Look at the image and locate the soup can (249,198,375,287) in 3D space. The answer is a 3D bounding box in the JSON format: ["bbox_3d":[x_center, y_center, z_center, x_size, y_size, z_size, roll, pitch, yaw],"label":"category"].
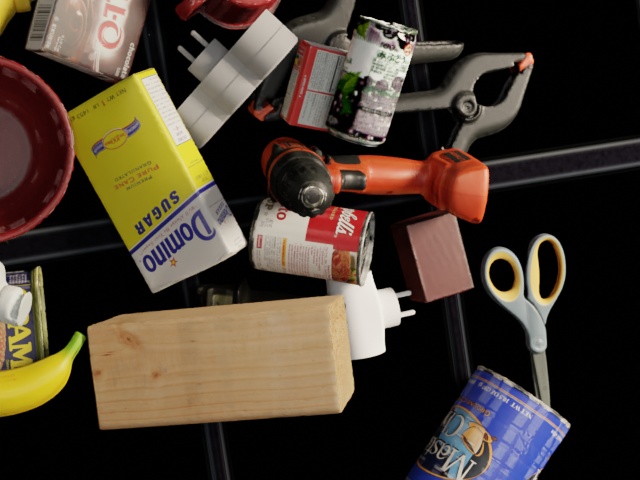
[{"bbox_3d":[-0.006,0.001,0.960,0.102,0.068,0.068,9,89,11],"label":"soup can"}]

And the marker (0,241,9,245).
[{"bbox_3d":[-0.328,-0.001,0.927,0.121,0.020,0.020,-5,93,-12],"label":"marker"}]

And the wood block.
[{"bbox_3d":[-0.082,0.103,0.913,0.206,0.090,0.090,-6,93,9],"label":"wood block"}]

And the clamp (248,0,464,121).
[{"bbox_3d":[0.015,-0.190,0.981,0.210,0.036,0.164,-33,113,-6],"label":"clamp"}]

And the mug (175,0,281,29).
[{"bbox_3d":[-0.079,-0.234,0.946,0.117,0.081,0.093,-35,99,-10],"label":"mug"}]

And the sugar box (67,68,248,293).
[{"bbox_3d":[-0.147,-0.050,0.935,0.093,0.048,0.176,-25,95,24],"label":"sugar box"}]

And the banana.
[{"bbox_3d":[-0.293,0.112,0.876,0.197,0.037,0.069,1,69,-11],"label":"banana"}]

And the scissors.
[{"bbox_3d":[0.196,0.092,1.052,0.096,0.016,0.202,8,90,-12],"label":"scissors"}]

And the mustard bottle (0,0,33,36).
[{"bbox_3d":[-0.324,-0.202,0.903,0.191,0.058,0.096,-13,95,-13],"label":"mustard bottle"}]

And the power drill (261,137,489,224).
[{"bbox_3d":[0.046,-0.051,0.924,0.187,0.184,0.057,5,105,-11],"label":"power drill"}]

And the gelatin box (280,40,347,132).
[{"bbox_3d":[0.016,-0.135,0.964,0.089,0.030,0.073,8,109,-25],"label":"gelatin box"}]

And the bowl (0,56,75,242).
[{"bbox_3d":[-0.293,-0.077,0.914,0.162,0.055,0.162,0,92,-13],"label":"bowl"}]

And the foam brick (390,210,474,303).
[{"bbox_3d":[0.106,0.015,1.010,0.051,0.053,0.078,-16,96,-12],"label":"foam brick"}]

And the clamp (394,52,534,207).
[{"bbox_3d":[0.137,-0.115,1.022,0.171,0.039,0.120,-28,104,-4],"label":"clamp"}]

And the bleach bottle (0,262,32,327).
[{"bbox_3d":[-0.360,0.034,0.862,0.251,0.068,0.102,14,83,3],"label":"bleach bottle"}]

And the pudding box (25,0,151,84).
[{"bbox_3d":[-0.196,-0.202,0.923,0.089,0.039,0.113,18,89,-44],"label":"pudding box"}]

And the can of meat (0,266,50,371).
[{"bbox_3d":[-0.280,0.077,0.922,0.084,0.057,0.102,-5,92,-10],"label":"can of meat"}]

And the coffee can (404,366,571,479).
[{"bbox_3d":[0.153,0.205,1.001,0.102,0.103,0.140,36,83,-12],"label":"coffee can"}]
